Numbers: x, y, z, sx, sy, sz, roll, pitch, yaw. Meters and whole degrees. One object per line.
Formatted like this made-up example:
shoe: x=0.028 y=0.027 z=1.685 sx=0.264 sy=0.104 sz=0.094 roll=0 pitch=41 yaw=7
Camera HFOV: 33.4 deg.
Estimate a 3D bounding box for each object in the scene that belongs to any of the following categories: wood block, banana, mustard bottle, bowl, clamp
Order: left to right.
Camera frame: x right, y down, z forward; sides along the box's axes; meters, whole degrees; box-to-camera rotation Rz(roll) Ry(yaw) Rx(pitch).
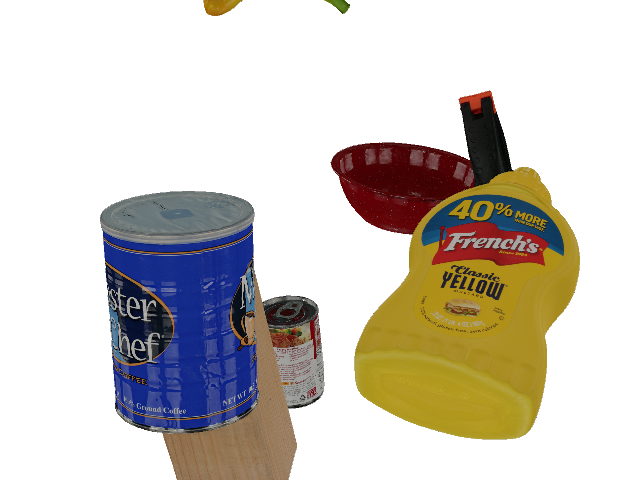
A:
wood block: x=-0.089 y=0.127 z=0.925 sx=0.090 sy=0.206 sz=0.090 roll=-5 pitch=28 yaw=14
banana: x=-0.048 y=-0.251 z=1.032 sx=0.197 sy=0.070 sz=0.037 roll=-16 pitch=-30 yaw=-46
bowl: x=0.089 y=-0.049 z=1.094 sx=0.162 sy=0.055 sz=0.162 roll=4 pitch=23 yaw=-2
mustard bottle: x=0.094 y=0.021 z=0.601 sx=0.096 sy=0.058 sz=0.191 roll=11 pitch=43 yaw=19
clamp: x=0.147 y=-0.033 z=0.875 sx=0.039 sy=0.171 sz=0.120 roll=-17 pitch=20 yaw=11

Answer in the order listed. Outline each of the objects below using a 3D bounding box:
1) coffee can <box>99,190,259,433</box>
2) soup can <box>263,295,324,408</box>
coffee can: x=-0.095 y=0.046 z=0.734 sx=0.103 sy=0.140 sz=0.103 roll=-1 pitch=18 yaw=0
soup can: x=-0.032 y=0.119 z=1.140 sx=0.068 sy=0.102 sz=0.068 roll=-4 pitch=24 yaw=2
